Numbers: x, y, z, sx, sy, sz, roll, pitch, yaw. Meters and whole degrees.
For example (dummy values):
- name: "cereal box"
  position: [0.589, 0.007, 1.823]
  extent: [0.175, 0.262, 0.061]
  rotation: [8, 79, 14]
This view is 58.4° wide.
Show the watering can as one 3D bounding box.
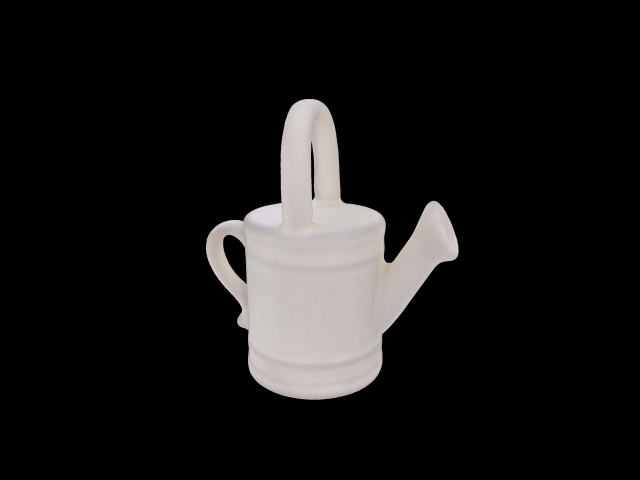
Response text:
- name: "watering can"
  position: [0.004, 0.001, 0.402]
  extent: [0.173, 0.194, 0.101]
  rotation: [-2, 16, -5]
